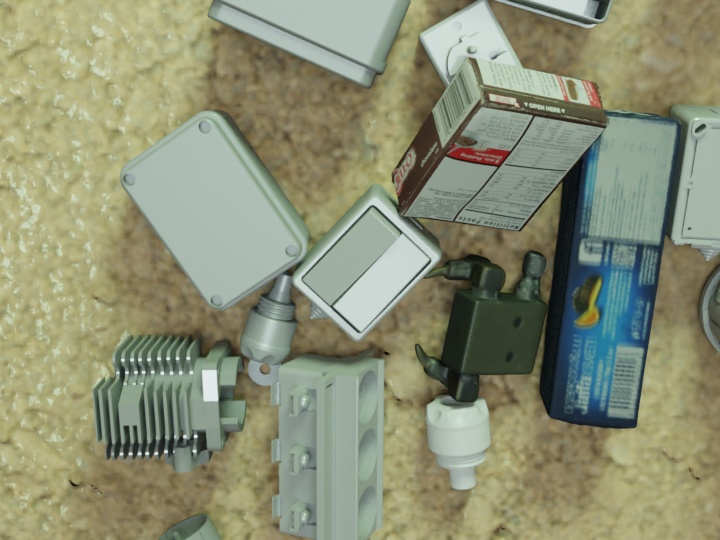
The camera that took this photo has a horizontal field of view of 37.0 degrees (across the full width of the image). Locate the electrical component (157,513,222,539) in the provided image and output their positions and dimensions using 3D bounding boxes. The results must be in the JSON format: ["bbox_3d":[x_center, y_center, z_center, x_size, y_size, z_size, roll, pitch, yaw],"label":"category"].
[{"bbox_3d":[-0.107,0.218,0.761,0.043,0.043,0.081,-26,100,7],"label":"electrical component"}]

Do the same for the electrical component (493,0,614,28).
[{"bbox_3d":[0.112,-0.215,0.655,0.109,0.056,0.108,16,102,-1],"label":"electrical component"}]

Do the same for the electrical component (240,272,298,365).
[{"bbox_3d":[-0.058,0.031,0.724,0.035,0.035,0.061,17,100,-2],"label":"electrical component"}]

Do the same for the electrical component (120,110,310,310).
[{"bbox_3d":[-0.092,-0.040,0.699,0.078,0.057,0.113,-33,99,8],"label":"electrical component"}]

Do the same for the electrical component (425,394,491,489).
[{"bbox_3d":[0.068,0.118,0.734,0.043,0.043,0.062,-6,103,3],"label":"electrical component"}]

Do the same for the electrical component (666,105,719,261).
[{"bbox_3d":[0.226,-0.055,0.686,0.062,0.061,0.096,3,109,0],"label":"electrical component"}]

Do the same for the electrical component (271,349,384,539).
[{"bbox_3d":[-0.021,0.120,0.726,0.063,0.079,0.121,6,103,23],"label":"electrical component"}]

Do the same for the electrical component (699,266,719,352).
[{"bbox_3d":[0.268,0.029,0.704,0.080,0.051,0.080,0,102,2],"label":"electrical component"}]

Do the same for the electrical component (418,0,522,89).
[{"bbox_3d":[0.072,-0.128,0.664,0.047,0.076,0.065,-29,99,8],"label":"electrical component"}]

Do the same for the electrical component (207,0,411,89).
[{"bbox_3d":[-0.031,-0.159,0.661,0.113,0.078,0.057,24,99,-3],"label":"electrical component"}]

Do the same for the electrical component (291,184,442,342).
[{"bbox_3d":[0.000,0.000,0.702,0.062,0.061,0.096,43,100,-7],"label":"electrical component"}]
